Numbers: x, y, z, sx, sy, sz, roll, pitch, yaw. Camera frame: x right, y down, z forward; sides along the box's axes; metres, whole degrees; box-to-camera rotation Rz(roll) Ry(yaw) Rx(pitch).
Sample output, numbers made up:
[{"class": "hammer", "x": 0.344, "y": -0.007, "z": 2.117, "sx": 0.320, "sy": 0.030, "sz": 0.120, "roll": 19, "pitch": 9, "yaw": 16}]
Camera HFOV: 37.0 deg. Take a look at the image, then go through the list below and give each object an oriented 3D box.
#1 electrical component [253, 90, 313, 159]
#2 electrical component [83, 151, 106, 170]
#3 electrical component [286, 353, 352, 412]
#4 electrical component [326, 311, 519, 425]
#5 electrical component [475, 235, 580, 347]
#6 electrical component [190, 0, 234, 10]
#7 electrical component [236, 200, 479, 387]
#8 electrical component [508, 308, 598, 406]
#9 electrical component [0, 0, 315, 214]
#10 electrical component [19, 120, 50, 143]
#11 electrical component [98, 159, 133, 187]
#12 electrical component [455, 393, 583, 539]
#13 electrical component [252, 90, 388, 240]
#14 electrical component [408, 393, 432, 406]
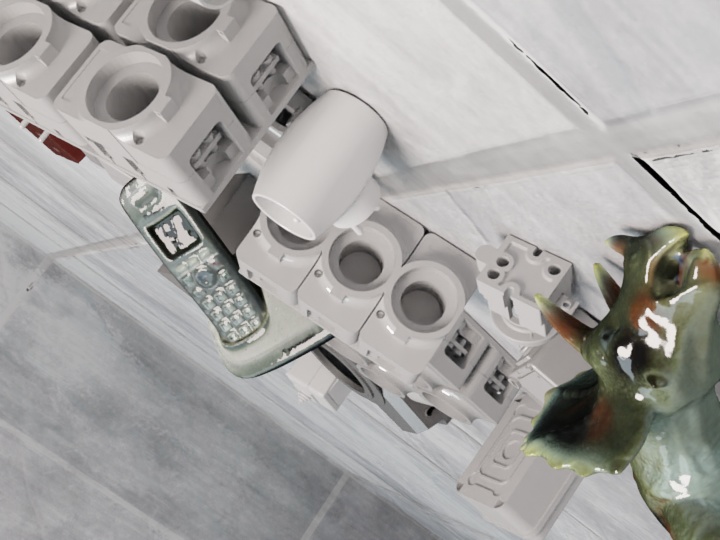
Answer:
[{"class": "electrical component", "x": -0.057, "y": -0.095, "z": 0.658, "sx": 0.064, "sy": 0.042, "sz": 0.081, "roll": 36, "pitch": 167, "yaw": -15}, {"class": "electrical component", "x": -0.239, "y": -0.130, "z": 0.960, "sx": 0.077, "sy": 0.047, "sz": 0.065, "roll": 30, "pitch": 166, "yaw": 20}, {"class": "electrical component", "x": -0.034, "y": 0.116, "z": 1.221, "sx": 0.061, "sy": 0.096, "sz": 0.061, "roll": 28, "pitch": 165, "yaw": 24}, {"class": "electrical component", "x": 0.045, "y": 0.070, "z": 0.952, "sx": 0.105, "sy": 0.060, "sz": 0.186, "roll": 43, "pitch": 165, "yaw": -31}, {"class": "electrical component", "x": 0.103, "y": 0.016, "z": 0.658, "sx": 0.066, "sy": 0.048, "sz": 0.055, "roll": 27, "pitch": 157, "yaw": 28}, {"class": "electrical component", "x": -0.096, "y": -0.160, "z": 0.519, "sx": 0.081, "sy": 0.043, "sz": 0.043, "roll": 29, "pitch": 166, "yaw": 24}, {"class": "electrical component", "x": 0.000, "y": 0.000, "z": 0.748, "sx": 0.150, "sy": 0.089, "sz": 0.061, "roll": 33, "pitch": 167, "yaw": 6}, {"class": "electrical component", "x": 0.147, "y": 0.067, "z": 0.710, "sx": 0.096, "sy": 0.061, "sz": 0.061, "roll": 41, "pitch": 166, "yaw": 5}, {"class": "electrical component", "x": -0.136, "y": -0.122, "z": 0.613, "sx": 0.186, "sy": 0.105, "sz": 0.060, "roll": 27, "pitch": 165, "yaw": 30}, {"class": "electrical component", "x": -0.249, "y": -0.140, "z": 0.887, "sx": 0.083, "sy": 0.075, "sz": 0.047, "roll": 35, "pitch": 167, "yaw": -4}, {"class": "electrical component", "x": -0.169, "y": -0.091, "z": 0.896, "sx": 0.096, "sy": 0.061, "sz": 0.061, "roll": 31, "pitch": 166, "yaw": 12}, {"class": "electrical component", "x": 0.149, "y": 0.173, "z": 0.947, "sx": 0.057, "sy": 0.113, "sz": 0.078, "roll": 44, "pitch": 164, "yaw": -23}, {"class": "electrical component", "x": -0.014, "y": -0.051, "z": 0.631, "sx": 0.043, "sy": 0.077, "sz": 0.079, "roll": 21, "pitch": 161, "yaw": 44}, {"class": "electrical component", "x": 0.079, "y": 0.113, "z": 1.057, "sx": 0.043, "sy": 0.043, "sz": 0.081, "roll": 39, "pitch": 166, "yaw": -19}]
